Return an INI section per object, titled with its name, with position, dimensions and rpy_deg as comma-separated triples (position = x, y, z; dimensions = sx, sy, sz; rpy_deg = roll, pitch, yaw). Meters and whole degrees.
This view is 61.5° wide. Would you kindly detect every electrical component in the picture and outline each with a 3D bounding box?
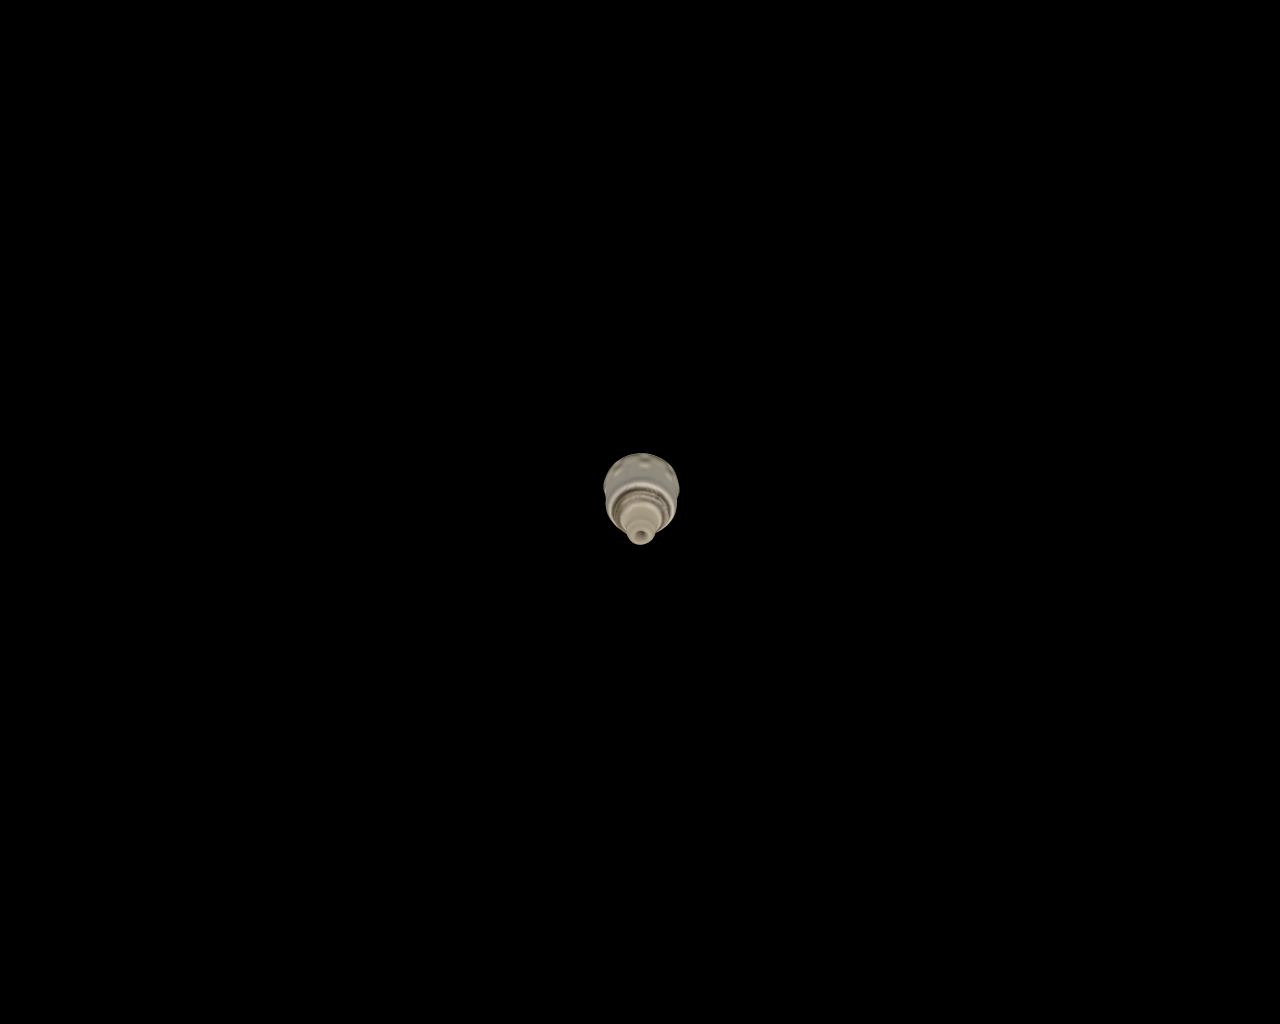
[electrical component]
position = 0.001, -0.003, 0.650
dimensions = 0.048, 0.048, 0.062
rpy_deg = 0, 35, 0
